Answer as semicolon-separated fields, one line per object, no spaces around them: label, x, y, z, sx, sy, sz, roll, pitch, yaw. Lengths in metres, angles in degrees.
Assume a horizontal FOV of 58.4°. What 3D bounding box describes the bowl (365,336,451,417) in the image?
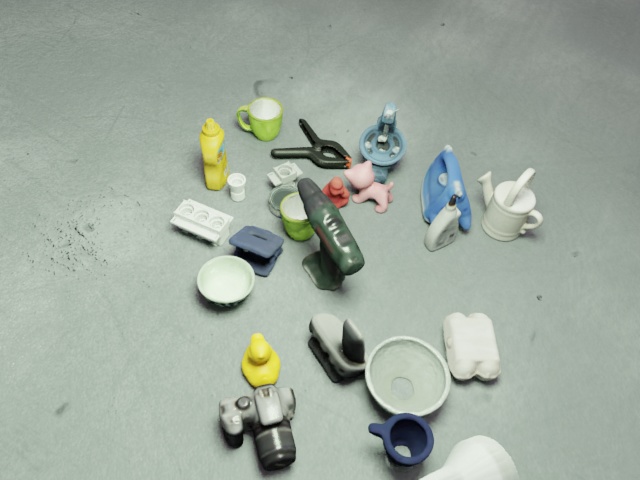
bowl;0.167;0.279;1.125;0.167;0.075;0.167;2;53;-3

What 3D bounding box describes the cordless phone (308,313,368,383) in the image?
cordless phone;0.042;0.183;1.119;0.094;0.185;0.147;-29;60;-24

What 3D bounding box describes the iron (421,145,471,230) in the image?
iron;0.317;-0.152;1.425;0.118;0.141;0.258;2;53;-3

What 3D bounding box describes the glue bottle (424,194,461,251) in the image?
glue bottle;0.291;-0.046;1.321;0.078;0.173;0.037;-22;57;-19

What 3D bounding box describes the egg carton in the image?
egg carton;0.311;0.220;1.186;0.107;0.069;0.150;1;53;-4

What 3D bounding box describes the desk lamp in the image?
desk lamp;0.198;0.422;0.931;0.203;0.213;0.117;-18;56;-17

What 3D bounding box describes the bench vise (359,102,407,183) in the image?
bench vise;0.156;-0.282;1.461;0.121;0.220;0.207;-4;53;-7

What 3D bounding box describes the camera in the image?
camera;-0.104;0.343;1.038;0.143;0.101;0.136;-11;54;-13

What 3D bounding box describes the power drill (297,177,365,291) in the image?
power drill;0.011;0.004;1.238;0.076;0.208;0.229;-24;58;-21

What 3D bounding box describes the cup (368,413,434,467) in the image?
cup;0.140;0.370;1.041;0.117;0.095;0.092;15;53;7

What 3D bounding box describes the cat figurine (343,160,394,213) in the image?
cat figurine;0.122;-0.142;1.416;0.127;0.118;0.067;21;54;12

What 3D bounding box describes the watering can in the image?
watering can;0.450;-0.096;1.359;0.172;0.194;0.101;20;54;11

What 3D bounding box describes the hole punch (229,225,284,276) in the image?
hole punch;-0.144;0.010;1.295;0.108;0.091;0.101;20;54;11

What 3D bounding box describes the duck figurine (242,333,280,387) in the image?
duck figurine;-0.117;0.234;1.129;0.077;0.086;0.104;-9;54;-11

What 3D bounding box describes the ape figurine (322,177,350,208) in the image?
ape figurine;0.036;-0.117;1.406;0.078;0.092;0.076;2;52;-2
